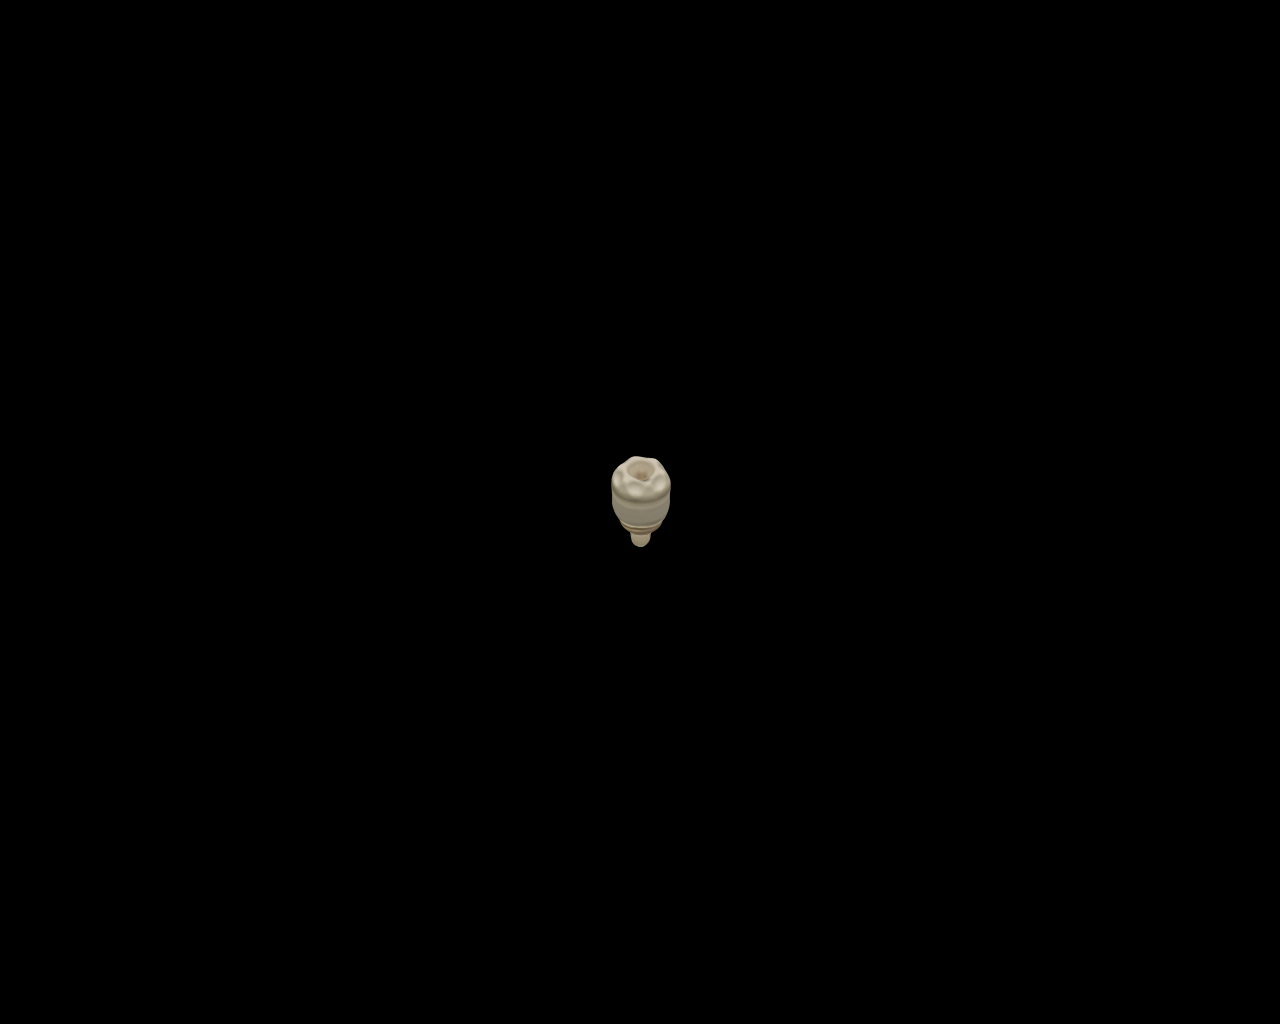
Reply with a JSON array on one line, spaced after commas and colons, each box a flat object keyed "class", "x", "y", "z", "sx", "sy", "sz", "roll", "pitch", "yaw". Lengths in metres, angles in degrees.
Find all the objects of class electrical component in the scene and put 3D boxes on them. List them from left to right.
[{"class": "electrical component", "x": 0.001, "y": -0.003, "z": 0.650, "sx": 0.035, "sy": 0.061, "sz": 0.035, "roll": 0, "pitch": 40, "yaw": 0}]
